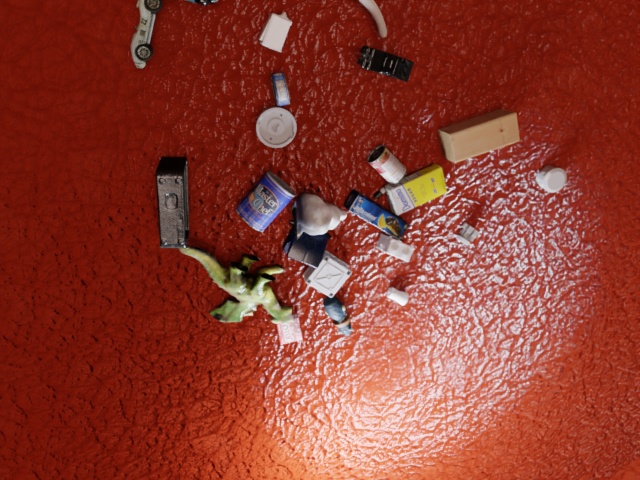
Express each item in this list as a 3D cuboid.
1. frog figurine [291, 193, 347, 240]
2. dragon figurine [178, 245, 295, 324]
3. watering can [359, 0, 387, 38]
[{"bbox_3d":[0.004,-0.074,1.473,0.160,0.120,0.140,-5,36,-12],"label":"frog figurine"},{"bbox_3d":[-0.251,0.158,1.528,0.409,0.239,0.125,19,24,-18],"label":"dragon figurine"},{"bbox_3d":[0.080,-0.679,1.270,0.224,0.342,0.105,-5,22,-10],"label":"watering can"}]
